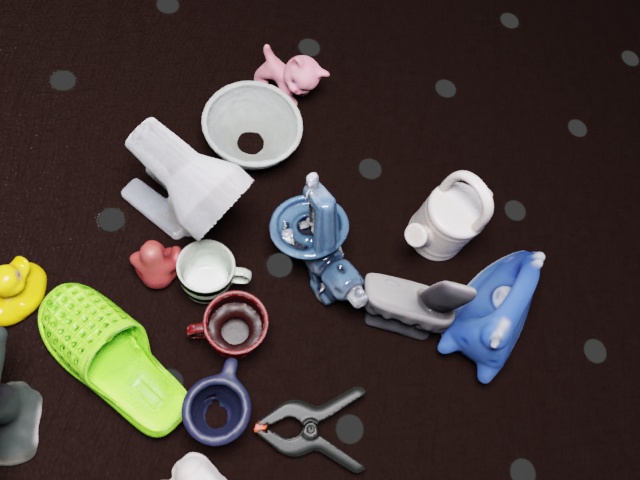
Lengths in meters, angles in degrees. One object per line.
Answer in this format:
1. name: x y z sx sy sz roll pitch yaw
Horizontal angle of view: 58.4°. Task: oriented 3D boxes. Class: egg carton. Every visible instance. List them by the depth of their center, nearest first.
1. egg carton: -0.156 0.368 0.760 0.150 0.069 0.107 43 68 8

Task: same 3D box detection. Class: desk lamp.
1. desk lamp: -0.204 -0.078 0.846 0.203 0.213 0.118 36 67 5

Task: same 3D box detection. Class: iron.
1. iron: 0.299 0.092 0.910 0.118 0.141 0.259 35 67 5

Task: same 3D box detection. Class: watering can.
1. watering can: 0.212 -0.038 0.916 0.101 0.194 0.173 35 67 5

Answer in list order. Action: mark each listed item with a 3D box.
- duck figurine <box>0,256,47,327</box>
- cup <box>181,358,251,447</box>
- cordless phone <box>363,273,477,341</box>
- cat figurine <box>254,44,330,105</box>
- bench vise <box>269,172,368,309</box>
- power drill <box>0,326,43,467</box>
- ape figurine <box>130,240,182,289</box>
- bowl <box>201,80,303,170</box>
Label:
1. duck figurine: -0.444 0.069 0.815 0.077 0.086 0.105 29 67 2
2. cup: -0.141 0.228 0.803 0.091 0.095 0.118 16 67 -4
3. cordless phone: 0.146 0.081 0.863 0.147 0.185 0.094 12 67 -5
4. cat figurine: -0.051 -0.298 1.011 0.127 0.117 0.067 36 67 5
5. bench vise: 0.015 -0.005 0.854 0.207 0.219 0.122 38 68 6
6. power drill: -0.408 0.225 0.694 0.076 0.208 0.229 -1 69 -10
7. ape figurine: -0.248 0.030 0.862 0.078 0.092 0.076 10 68 -6
8. bowl: -0.115 -0.183 0.978 0.167 0.074 0.167 4 68 -9
